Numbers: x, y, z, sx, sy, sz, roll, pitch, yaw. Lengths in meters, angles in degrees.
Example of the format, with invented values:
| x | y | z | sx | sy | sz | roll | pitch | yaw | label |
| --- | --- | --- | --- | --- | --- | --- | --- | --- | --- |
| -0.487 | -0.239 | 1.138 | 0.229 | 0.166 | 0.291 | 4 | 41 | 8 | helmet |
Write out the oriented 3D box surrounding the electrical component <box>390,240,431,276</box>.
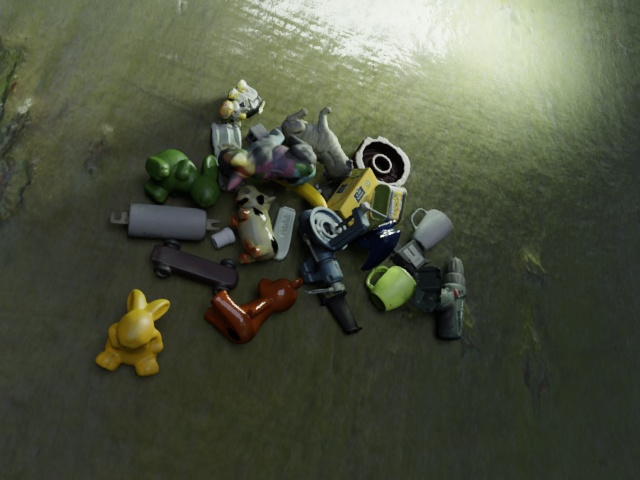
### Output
| x | y | z | sx | sy | sz | roll | pitch | yaw | label |
| --- | --- | --- | --- | --- | --- | --- | --- | --- | --- |
| 0.229 | 0.034 | 1.433 | 0.075 | 0.048 | 0.119 | -31 | 82 | -30 | electrical component |

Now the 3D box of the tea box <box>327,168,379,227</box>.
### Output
| x | y | z | sx | sy | sz | roll | pitch | yaw | label |
| --- | --- | --- | --- | --- | --- | --- | --- | --- | --- |
| 0.089 | -0.099 | 1.405 | 0.169 | 0.068 | 0.098 | -55 | 128 | -29 | tea box |

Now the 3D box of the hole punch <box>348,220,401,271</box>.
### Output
| x | y | z | sx | sy | sz | roll | pitch | yaw | label |
| --- | --- | --- | --- | --- | --- | --- | --- | --- | --- |
| 0.145 | 0.013 | 1.358 | 0.142 | 0.116 | 0.092 | -13 | 74 | -55 | hole punch |

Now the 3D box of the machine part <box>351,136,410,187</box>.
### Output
| x | y | z | sx | sy | sz | roll | pitch | yaw | label |
| --- | --- | --- | --- | --- | --- | --- | --- | --- | --- |
| 0.167 | -0.205 | 1.514 | 0.179 | 0.056 | 0.179 | 9 | 63 | -19 | machine part |

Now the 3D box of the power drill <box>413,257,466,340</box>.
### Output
| x | y | z | sx | sy | sz | roll | pitch | yaw | label |
| --- | --- | --- | --- | --- | --- | --- | --- | --- | --- |
| 0.309 | 0.129 | 1.364 | 0.207 | 0.086 | 0.232 | 35 | 56 | -55 | power drill |

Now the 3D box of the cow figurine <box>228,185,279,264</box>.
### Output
| x | y | z | sx | sy | sz | roll | pitch | yaw | label |
| --- | --- | --- | --- | --- | --- | --- | --- | --- | --- |
| -0.150 | -0.043 | 1.281 | 0.127 | 0.085 | 0.195 | -2 | 68 | -49 | cow figurine |

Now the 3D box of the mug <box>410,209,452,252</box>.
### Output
| x | y | z | sx | sy | sz | roll | pitch | yaw | label |
| --- | --- | --- | --- | --- | --- | --- | --- | --- | --- |
| 0.290 | -0.028 | 1.468 | 0.109 | 0.081 | 0.107 | 45 | 67 | -3 | mug |

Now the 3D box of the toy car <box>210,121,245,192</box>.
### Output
| x | y | z | sx | sy | sz | roll | pitch | yaw | label |
| --- | --- | --- | --- | --- | --- | --- | --- | --- | --- |
| -0.233 | -0.215 | 1.359 | 0.073 | 0.056 | 0.202 | -2 | 68 | -22 | toy car |

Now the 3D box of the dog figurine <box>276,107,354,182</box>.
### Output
| x | y | z | sx | sy | sz | roll | pitch | yaw | label |
| --- | --- | --- | --- | --- | --- | --- | --- | --- | --- |
| -0.016 | -0.232 | 1.402 | 0.172 | 0.121 | 0.190 | -16 | 69 | -2 | dog figurine |

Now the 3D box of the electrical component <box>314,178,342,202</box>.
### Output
| x | y | z | sx | sy | sz | roll | pitch | yaw | label |
| --- | --- | --- | --- | --- | --- | --- | --- | --- | --- |
| 0.022 | -0.129 | 1.427 | 0.102 | 0.045 | 0.078 | -15 | 72 | -27 | electrical component |

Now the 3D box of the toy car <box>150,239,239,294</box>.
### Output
| x | y | z | sx | sy | sz | roll | pitch | yaw | label |
| --- | --- | --- | --- | --- | --- | --- | --- | --- | --- |
| -0.282 | 0.065 | 1.213 | 0.202 | 0.053 | 0.089 | 19 | 53 | -15 | toy car |

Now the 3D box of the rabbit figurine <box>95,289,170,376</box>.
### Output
| x | y | z | sx | sy | sz | roll | pitch | yaw | label |
| --- | --- | --- | --- | --- | --- | --- | --- | --- | --- |
| -0.357 | 0.184 | 1.061 | 0.122 | 0.173 | 0.162 | 22 | 65 | -6 | rabbit figurine |

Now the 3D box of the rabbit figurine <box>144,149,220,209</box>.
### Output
| x | y | z | sx | sy | sz | roll | pitch | yaw | label |
| --- | --- | --- | --- | --- | --- | --- | --- | --- | --- |
| -0.303 | -0.131 | 1.262 | 0.170 | 0.121 | 0.159 | 31 | 36 | 11 | rabbit figurine |

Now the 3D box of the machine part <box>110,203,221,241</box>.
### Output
| x | y | z | sx | sy | sz | roll | pitch | yaw | label |
| --- | --- | --- | --- | --- | --- | --- | --- | --- | --- |
| -0.348 | -0.039 | 1.221 | 0.243 | 0.079 | 0.079 | 4 | 66 | -21 | machine part |

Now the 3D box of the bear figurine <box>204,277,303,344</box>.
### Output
| x | y | z | sx | sy | sz | roll | pitch | yaw | label |
| --- | --- | --- | --- | --- | --- | --- | --- | --- | --- |
| -0.141 | 0.134 | 1.201 | 0.132 | 0.120 | 0.196 | 42 | 57 | 5 | bear figurine |

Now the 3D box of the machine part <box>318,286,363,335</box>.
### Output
| x | y | z | sx | sy | sz | roll | pitch | yaw | label |
| --- | --- | --- | --- | --- | --- | --- | --- | --- | --- |
| 0.051 | 0.167 | 1.308 | 0.084 | 0.039 | 0.139 | -24 | 75 | -37 | machine part |

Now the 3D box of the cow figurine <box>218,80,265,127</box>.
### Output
| x | y | z | sx | sy | sz | roll | pitch | yaw | label |
| --- | --- | --- | --- | --- | --- | --- | --- | --- | --- |
| -0.204 | -0.344 | 1.401 | 0.098 | 0.068 | 0.167 | 34 | 37 | -12 | cow figurine |

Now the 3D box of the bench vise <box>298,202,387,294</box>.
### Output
| x | y | z | sx | sy | sz | roll | pitch | yaw | label |
| --- | --- | --- | --- | --- | --- | --- | --- | --- | --- |
| 0.037 | 0.002 | 1.255 | 0.129 | 0.240 | 0.224 | 13 | 52 | -40 | bench vise |

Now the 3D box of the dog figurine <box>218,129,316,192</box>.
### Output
| x | y | z | sx | sy | sz | roll | pitch | yaw | label |
| --- | --- | --- | --- | --- | --- | --- | --- | --- | --- |
| -0.132 | -0.175 | 1.279 | 0.192 | 0.108 | 0.219 | 28 | 36 | 19 | dog figurine |
